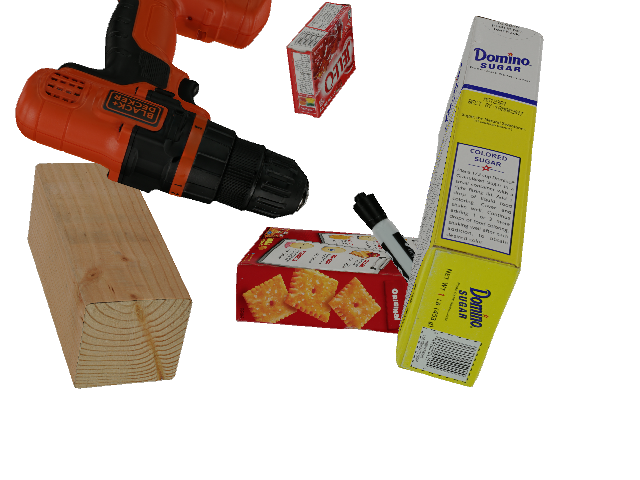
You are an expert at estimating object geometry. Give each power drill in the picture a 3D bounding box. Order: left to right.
[{"bbox_3d":[-0.084,-0.107,0.699,0.184,0.187,0.057,20,-44,-10],"label":"power drill"}]

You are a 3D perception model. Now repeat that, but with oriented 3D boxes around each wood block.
[{"bbox_3d":[-0.191,0.024,0.940,0.090,0.091,0.206,-2,36,-27],"label":"wood block"}]

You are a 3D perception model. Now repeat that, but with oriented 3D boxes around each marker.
[{"bbox_3d":[0.062,0.014,0.783,0.020,0.121,0.020,-32,-16,-11],"label":"marker"}]

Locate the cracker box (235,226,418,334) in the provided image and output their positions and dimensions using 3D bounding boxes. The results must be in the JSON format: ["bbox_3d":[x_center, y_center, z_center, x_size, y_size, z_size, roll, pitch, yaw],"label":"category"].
[{"bbox_3d":[0.029,0.043,1.144,0.214,0.072,0.164,5,15,7],"label":"cracker box"}]

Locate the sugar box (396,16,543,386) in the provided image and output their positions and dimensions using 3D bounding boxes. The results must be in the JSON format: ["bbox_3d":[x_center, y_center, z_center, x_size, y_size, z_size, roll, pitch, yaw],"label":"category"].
[{"bbox_3d":[0.078,-0.024,0.541,0.048,0.176,0.093,16,-42,4],"label":"sugar box"}]

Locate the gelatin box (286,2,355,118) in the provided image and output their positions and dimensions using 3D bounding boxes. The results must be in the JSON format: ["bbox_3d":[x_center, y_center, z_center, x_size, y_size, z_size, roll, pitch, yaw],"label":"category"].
[{"bbox_3d":[0.003,-0.171,1.003,0.030,0.073,0.089,14,45,22],"label":"gelatin box"}]
